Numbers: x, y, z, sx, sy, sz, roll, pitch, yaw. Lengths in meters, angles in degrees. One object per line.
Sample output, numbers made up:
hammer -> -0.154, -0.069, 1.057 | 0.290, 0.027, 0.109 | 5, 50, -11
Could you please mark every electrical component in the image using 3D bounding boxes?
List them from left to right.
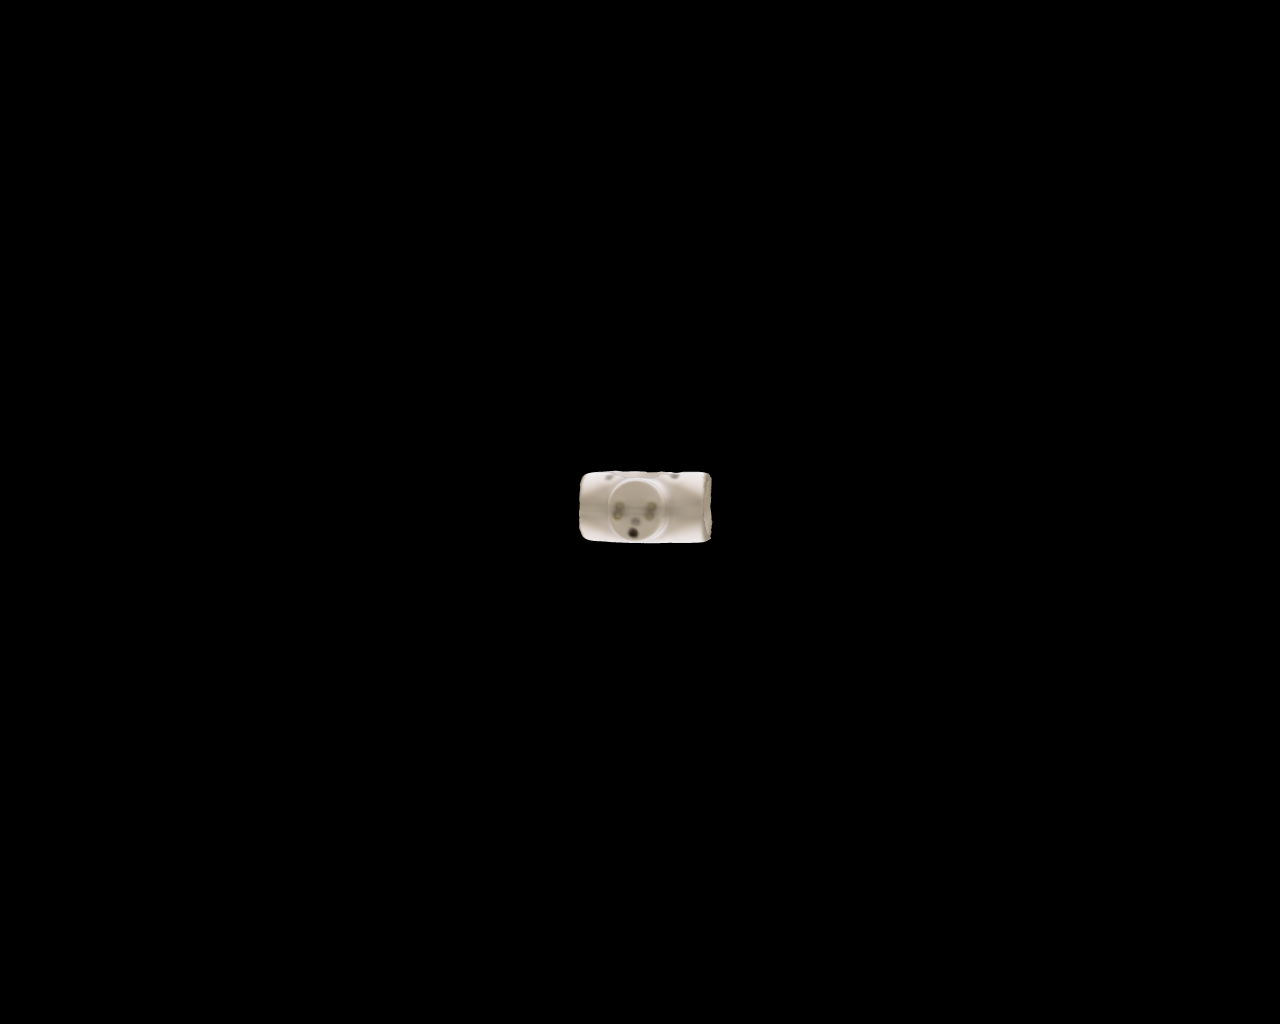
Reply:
electrical component -> 0.001, -0.003, 0.650 | 0.077, 0.044, 0.079 | 1, 4, 11
